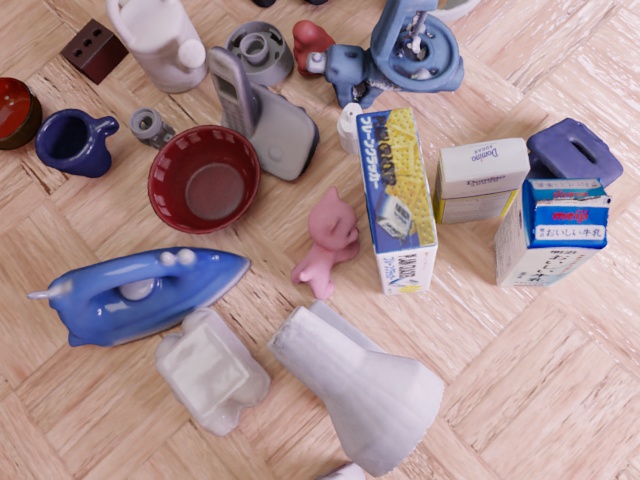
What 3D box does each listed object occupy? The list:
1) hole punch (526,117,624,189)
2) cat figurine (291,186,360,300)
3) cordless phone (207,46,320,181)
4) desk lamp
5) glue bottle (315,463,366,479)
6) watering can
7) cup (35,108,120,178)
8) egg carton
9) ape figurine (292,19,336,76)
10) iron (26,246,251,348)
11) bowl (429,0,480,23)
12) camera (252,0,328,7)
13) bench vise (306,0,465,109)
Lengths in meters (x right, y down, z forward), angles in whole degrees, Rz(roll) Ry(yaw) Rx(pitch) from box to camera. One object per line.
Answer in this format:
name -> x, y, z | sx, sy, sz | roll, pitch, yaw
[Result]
hole punch -> 0.319, -0.102, 0.728 | 0.101, 0.091, 0.108 | -37, 72, -3
cat figurine -> 0.007, 0.003, 0.727 | 0.067, 0.118, 0.128 | 28, 80, 15
cordless phone -> -0.078, -0.167, 0.754 | 0.147, 0.185, 0.094 | 29, 80, 15
desk lamp -> 0.027, 0.149, 0.631 | 0.203, 0.214, 0.118 | 37, 82, 16
glue bottle -> 0.007, 0.275, 0.618 | 0.078, 0.173, 0.037 | -31, 72, -1
watering can -> -0.227, -0.298, 0.808 | 0.172, 0.194, 0.101 | 18, 77, 13
cup -> -0.332, -0.135, 0.827 | 0.117, 0.095, 0.091 | -24, 72, 1
egg carton -> -0.138, 0.166, 0.725 | 0.107, 0.069, 0.150 | -43, 73, -5
ape figurine -> -0.015, -0.285, 0.828 | 0.076, 0.092, 0.078 | 16, 77, 13
iron -> -0.227, 0.050, 0.734 | 0.258, 0.141, 0.118 | -19, 72, 2
bowl -> 0.167, -0.378, 0.839 | 0.167, 0.075, 0.167 | -2, 74, 7
camera -> -0.046, -0.419, 0.867 | 0.143, 0.101, 0.136 | -37, 72, -4
bench vise -> 0.087, -0.241, 0.734 | 0.207, 0.220, 0.121 | -21, 72, 2
